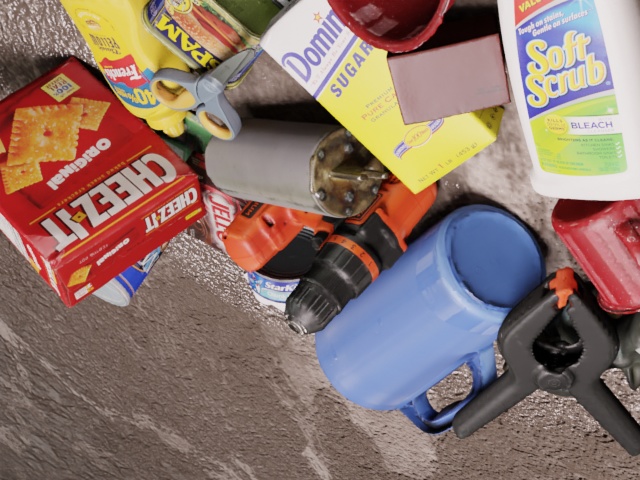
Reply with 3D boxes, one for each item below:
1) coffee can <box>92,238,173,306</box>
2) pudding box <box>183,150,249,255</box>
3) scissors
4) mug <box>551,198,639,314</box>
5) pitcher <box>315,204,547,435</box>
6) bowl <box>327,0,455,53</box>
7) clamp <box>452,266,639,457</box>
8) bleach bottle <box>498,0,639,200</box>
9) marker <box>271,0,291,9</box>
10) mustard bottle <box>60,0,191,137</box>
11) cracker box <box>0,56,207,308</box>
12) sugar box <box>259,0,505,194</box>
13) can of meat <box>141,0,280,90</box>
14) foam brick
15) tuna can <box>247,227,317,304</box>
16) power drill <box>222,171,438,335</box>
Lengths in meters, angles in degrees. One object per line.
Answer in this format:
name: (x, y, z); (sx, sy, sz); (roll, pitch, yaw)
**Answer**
coffee can: (-0.208, -0.015, 1.136); (0.103, 0.140, 0.103); (28, 159, 12)
pudding box: (-0.098, -0.031, 1.091); (0.090, 0.039, 0.113); (27, 152, 14)
scissors: (-0.075, -0.116, 0.868); (0.096, 0.016, 0.202); (40, 161, -29)
mug: (0.224, -0.001, 0.773); (0.093, 0.117, 0.081); (-34, 108, 16)
pitcher: (0.105, 0.072, 0.976); (0.149, 0.145, 0.243); (24, 150, -12)
bowl: (0.050, -0.203, 0.665); (0.162, 0.055, 0.162); (42, 144, 39)
clamp: (0.201, 0.107, 0.870); (0.164, 0.036, 0.210); (8, 134, 5)
bleach bottle: (0.156, -0.138, 0.686); (0.103, 0.068, 0.250); (5, 138, 37)
marker: (-0.002, -0.168, 0.842); (0.121, 0.020, 0.020); (41, 150, -12)
mustard bottle: (-0.166, -0.168, 0.966); (0.096, 0.058, 0.191); (15, 146, 33)
cracker box: (-0.239, -0.063, 1.028); (0.214, 0.164, 0.072); (42, 157, 28)
sugar box: (0.047, -0.123, 0.812); (0.176, 0.048, 0.094); (40, 132, -16)
can of meat: (-0.084, -0.183, 0.865); (0.102, 0.057, 0.084); (40, 148, -10)
foam brick: (0.090, -0.119, 0.744); (0.078, 0.051, 0.053); (-11, 116, 10)
tuna can: (-0.030, 0.023, 1.054); (0.086, 0.086, 0.034); (20, 134, 24)
power drill: (-0.006, 0.001, 0.949); (0.188, 0.184, 0.057); (11, 142, 51)
